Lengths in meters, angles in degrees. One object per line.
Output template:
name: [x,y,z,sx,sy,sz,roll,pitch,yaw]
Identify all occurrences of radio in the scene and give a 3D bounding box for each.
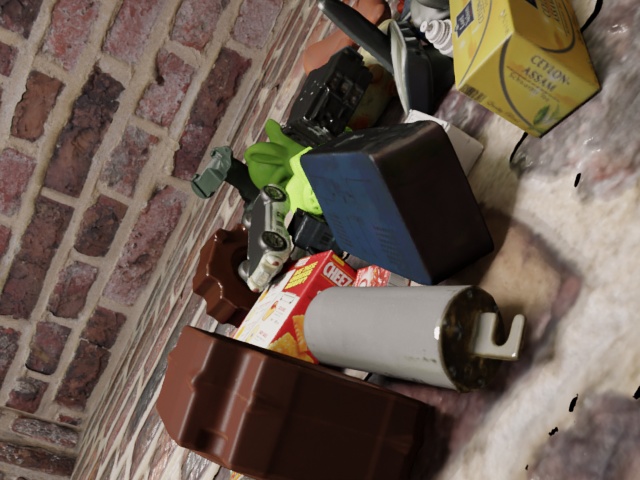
radio: [0.061,-0.043,0.537,0.073,0.131,0.230,-29,15,-13]

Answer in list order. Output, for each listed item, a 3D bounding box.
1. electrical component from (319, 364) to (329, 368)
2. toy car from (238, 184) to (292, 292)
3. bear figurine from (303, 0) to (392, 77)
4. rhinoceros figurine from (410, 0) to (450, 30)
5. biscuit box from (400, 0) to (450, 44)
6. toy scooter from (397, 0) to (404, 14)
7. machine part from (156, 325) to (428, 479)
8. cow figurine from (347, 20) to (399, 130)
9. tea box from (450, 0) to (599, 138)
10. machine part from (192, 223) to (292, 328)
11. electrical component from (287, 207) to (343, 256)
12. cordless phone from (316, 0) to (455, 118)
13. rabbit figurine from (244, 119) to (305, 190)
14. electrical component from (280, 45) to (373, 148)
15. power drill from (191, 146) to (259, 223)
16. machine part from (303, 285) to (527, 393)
electrical component: [-0.008,0.161,0.656,0.094,0.021,0.063,-14,53,66]
toy car: [-0.076,-0.008,0.774,0.073,0.056,0.202,-53,25,30]
bear figurine: [0.068,-0.349,0.971,0.196,0.131,0.120,-28,39,31]
rhinoceros figurine: [0.176,-0.305,0.614,0.190,0.112,0.073,-14,81,50]
biscuit box: [0.187,-0.346,0.696,0.202,0.059,0.063,-34,35,56]
toy scooter: [0.166,-0.406,0.803,0.135,0.075,0.184,-61,17,12]
machine part: [-0.030,0.145,0.463,0.201,0.201,0.087,-13,57,66]
cow figurine: [0.077,-0.247,0.837,0.194,0.085,0.127,-60,26,16]
tea box: [0.176,-0.185,0.482,0.068,0.098,0.170,-44,30,46]
machine part: [-0.104,0.057,0.815,0.056,0.179,0.179,-44,28,39]
electrical component: [-0.002,-0.002,0.754,0.047,0.075,0.119,-64,15,6]
cordless phone: [0.076,-0.246,0.682,0.088,0.184,0.147,-48,25,30]
rabbit figurine: [-0.053,-0.150,0.990,0.170,0.159,0.121,0,55,52]
electrical component: [0.011,-0.198,0.742,0.134,0.058,0.115,-63,24,-10]
power drill: [-0.161,-0.092,1.111,0.232,0.207,0.086,-53,47,11]
machine part: [0.062,0.077,0.450,0.243,0.079,0.079,-5,61,54]
